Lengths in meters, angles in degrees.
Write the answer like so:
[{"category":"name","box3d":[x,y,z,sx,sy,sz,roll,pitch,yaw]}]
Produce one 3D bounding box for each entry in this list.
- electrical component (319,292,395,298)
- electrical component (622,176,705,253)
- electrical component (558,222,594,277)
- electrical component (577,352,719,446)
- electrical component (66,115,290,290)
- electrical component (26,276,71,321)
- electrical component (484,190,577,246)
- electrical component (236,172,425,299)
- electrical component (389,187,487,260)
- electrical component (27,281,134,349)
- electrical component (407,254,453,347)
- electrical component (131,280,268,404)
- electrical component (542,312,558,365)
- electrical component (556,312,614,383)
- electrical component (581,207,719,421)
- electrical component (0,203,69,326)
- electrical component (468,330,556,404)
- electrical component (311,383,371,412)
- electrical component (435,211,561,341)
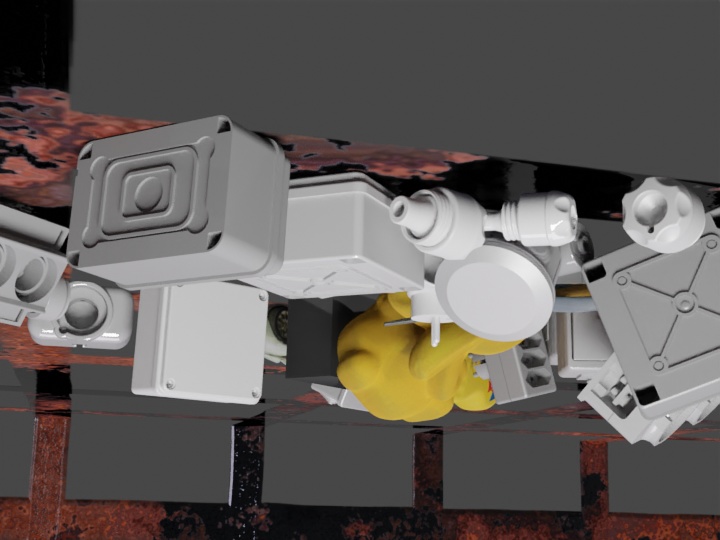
[{"category":"electrical component","box3d":[0.000,0.000,0.826,0.065,0.044,0.044,1,169,-21]},{"category":"electrical component","box3d":[0.189,-0.031,0.655,0.043,0.043,0.062,-8,166,37]},{"category":"electrical component","box3d":[0.132,-0.011,0.761,0.065,0.044,0.044,-15,160,39]},{"category":"electrical component","box3d":[0.258,0.069,0.837,0.186,0.060,0.105,-4,134,-56]},{"category":"electrical component","box3d":[-0.099,-0.034,0.596,0.113,0.078,0.057,-6,163,30]},{"category":"electrical component","box3d":[-0.288,0.020,0.938,0.045,0.045,0.055,-8,165,38]},{"category":"electrical component","box3d":[0.105,-0.032,0.681,0.061,0.035,0.035,-2,167,23]},{"category":"electrical component","box3d":[-0.025,-0.019,0.704,0.109,0.056,0.109,-4,166,25]},{"category":"electrical component","box3d":[0.046,-0.031,0.670,0.062,0.043,0.043,14,163,-41]},{"category":"electrical component","box3d":[-0.264,0.043,1.019,0.095,0.053,0.059,4,167,-13]},{"category":"electrical component","box3d":[0.057,0.017,0.802,0.043,0.079,0.077,1,168,0]},{"category":"electrical component","box3d":[-0.143,0.063,0.971,0.109,0.108,0.056,12,167,-39]},{"category":"electrical component","box3d":[0.222,0.056,1.002,0.096,0.061,0.061,2,168,-2]},{"category":"electrical component","box3d":[0.204,0.056,0.922,0.062,0.096,0.061,0,168,2]},{"category":"electrical component","box3d":[0.217,0.029,0.710,0.109,0.108,0.056,-24,158,13]},{"category":"electrical component","box3d":[-0.264,-0.013,0.723,0.063,0.078,0.121,28,-178,29]},{"category":"electrical component","box3d":[0.131,0.082,1.003,0.047,0.083,0.076,-5,168,-44]},{"category":"electrical component","box3d":[0.002,0.100,1.146,0.048,0.099,0.100,22,-179,35]},{"category":"electrical component","box3d":[0.095,0.004,0.727,0.080,0.051,0.080,13,131,15]}]
